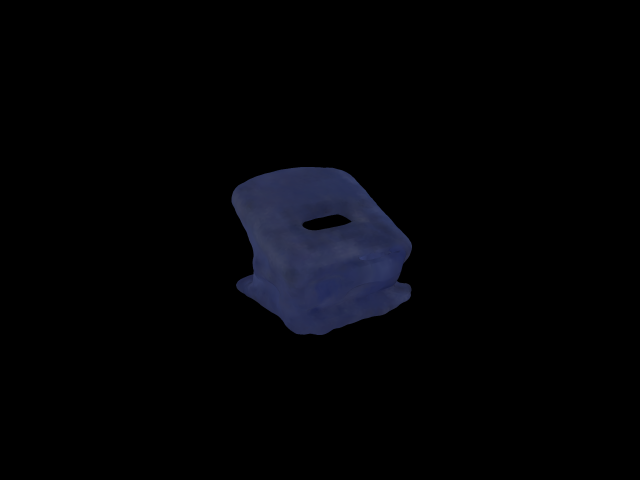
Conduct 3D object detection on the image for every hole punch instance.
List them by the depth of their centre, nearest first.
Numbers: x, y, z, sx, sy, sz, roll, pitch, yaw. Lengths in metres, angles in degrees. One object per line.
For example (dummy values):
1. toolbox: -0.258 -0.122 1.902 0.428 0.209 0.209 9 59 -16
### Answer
1. hole punch: 0.004 0.001 0.400 0.109 0.091 0.100 -14 24 -33
